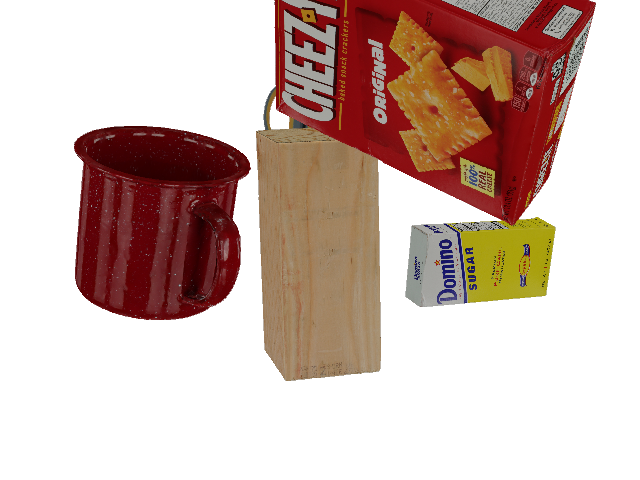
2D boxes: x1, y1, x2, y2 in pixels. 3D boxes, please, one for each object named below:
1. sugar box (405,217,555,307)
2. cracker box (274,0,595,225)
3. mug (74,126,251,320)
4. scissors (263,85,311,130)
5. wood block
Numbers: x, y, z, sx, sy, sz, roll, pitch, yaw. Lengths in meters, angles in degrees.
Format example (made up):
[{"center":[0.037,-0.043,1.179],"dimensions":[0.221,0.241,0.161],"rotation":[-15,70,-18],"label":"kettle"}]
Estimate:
[{"center":[0.191,0.025,1.274],"dimensions":[0.176,0.093,0.048],"rotation":[-5,20,-24],"label":"sugar box"},{"center":[0.069,-0.125,0.759],"dimensions":[0.214,0.164,0.072],"rotation":[27,55,20],"label":"cracker box"},{"center":[-0.081,-0.005,0.571],"dimensions":[0.093,0.081,0.117],"rotation":[-11,30,-42],"label":"mug"},{"center":[-0.013,-0.066,1.098],"dimensions":[0.096,0.202,0.016],"rotation":[-6,-9,-5],"label":"scissors"},{"center":[-0.001,0.008,0.939],"dimensions":[0.090,0.206,0.091],"rotation":[-4,13,-13],"label":"wood block"}]
